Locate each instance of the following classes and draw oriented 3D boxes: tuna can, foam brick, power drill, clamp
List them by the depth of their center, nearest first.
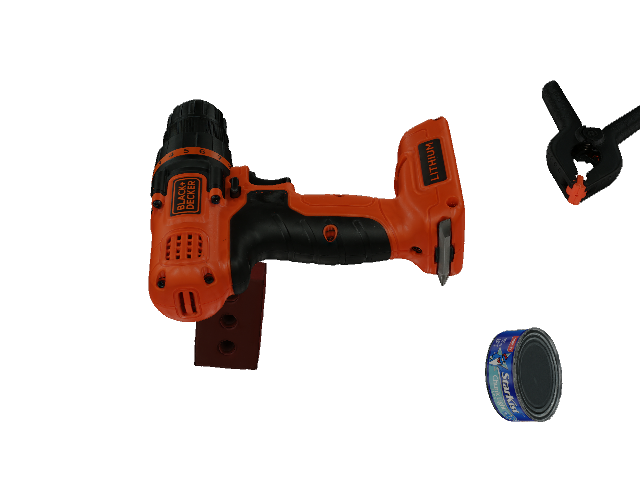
[{"bbox_3d":[-0.011,-0.031,0.654,0.187,0.057,0.184,-6,44,2],"label":"power drill"},{"bbox_3d":[-0.073,0.058,0.867,0.053,0.078,0.051,4,15,0],"label":"foam brick"},{"bbox_3d":[0.187,0.124,0.981,0.034,0.086,0.085,-9,-6,40],"label":"tuna can"},{"bbox_3d":[0.278,-0.110,1.147,0.120,0.039,0.171,18,48,19],"label":"clamp"}]
